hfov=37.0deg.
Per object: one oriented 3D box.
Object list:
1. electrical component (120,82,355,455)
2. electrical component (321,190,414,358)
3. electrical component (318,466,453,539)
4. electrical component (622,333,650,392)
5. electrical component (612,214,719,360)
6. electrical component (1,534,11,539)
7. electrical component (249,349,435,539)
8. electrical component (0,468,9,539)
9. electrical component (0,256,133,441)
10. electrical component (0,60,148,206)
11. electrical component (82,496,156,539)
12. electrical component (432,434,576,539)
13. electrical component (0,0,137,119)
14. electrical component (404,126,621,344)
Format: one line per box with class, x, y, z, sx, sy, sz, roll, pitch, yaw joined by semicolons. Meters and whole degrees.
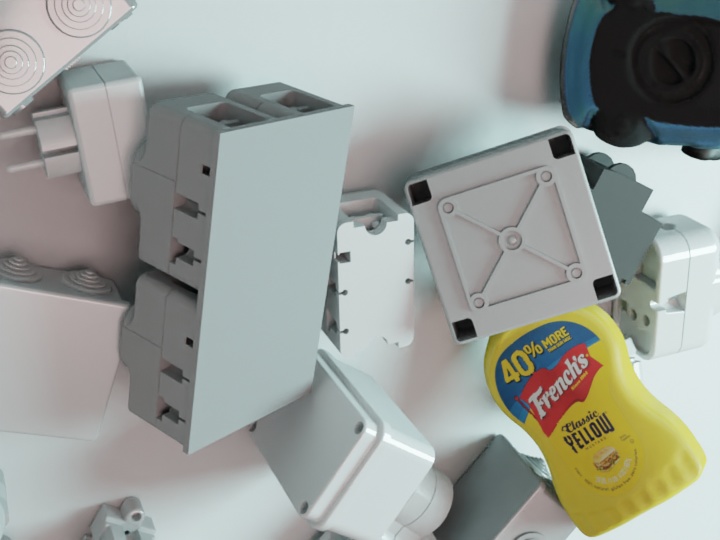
electrical component;-0.072;-0.005;0.609;0.105;0.060;0.186;-22;128;-49
electrical component;0.000;0.000;0.676;0.050;0.055;0.089;-10;115;-19
electrical component;0.018;0.200;0.772;0.074;0.052;0.138;39;93;-31
electrical component;0.172;0.078;0.777;0.058;0.078;0.057;-10;96;-29
electrical component;0.224;0.011;0.779;0.059;0.053;0.095;-11;116;-19
electrical component;-0.231;0.193;0.670;0.040;0.040;0.046;-9;110;-20
electrical component;-0.015;0.109;0.684;0.057;0.113;0.078;29;98;-33
electrical component;-0.240;0.140;0.632;0.058;0.057;0.078;-41;121;-2
electrical component;-0.187;0.044;0.618;0.100;0.048;0.099;12;107;-27
electrical component;-0.155;-0.071;0.583;0.077;0.047;0.065;-14;117;-17
electrical component;-0.154;0.188;0.691;0.048;0.055;0.066;26;100;-30
electrical component;0.103;0.179;0.775;0.048;0.099;0.099;39;93;-19
electrical component;-0.158;-0.121;0.531;0.100;0.100;0.048;-41;109;-2
electrical component;0.094;-0.022;0.669;0.109;0.056;0.108;-18;97;9
